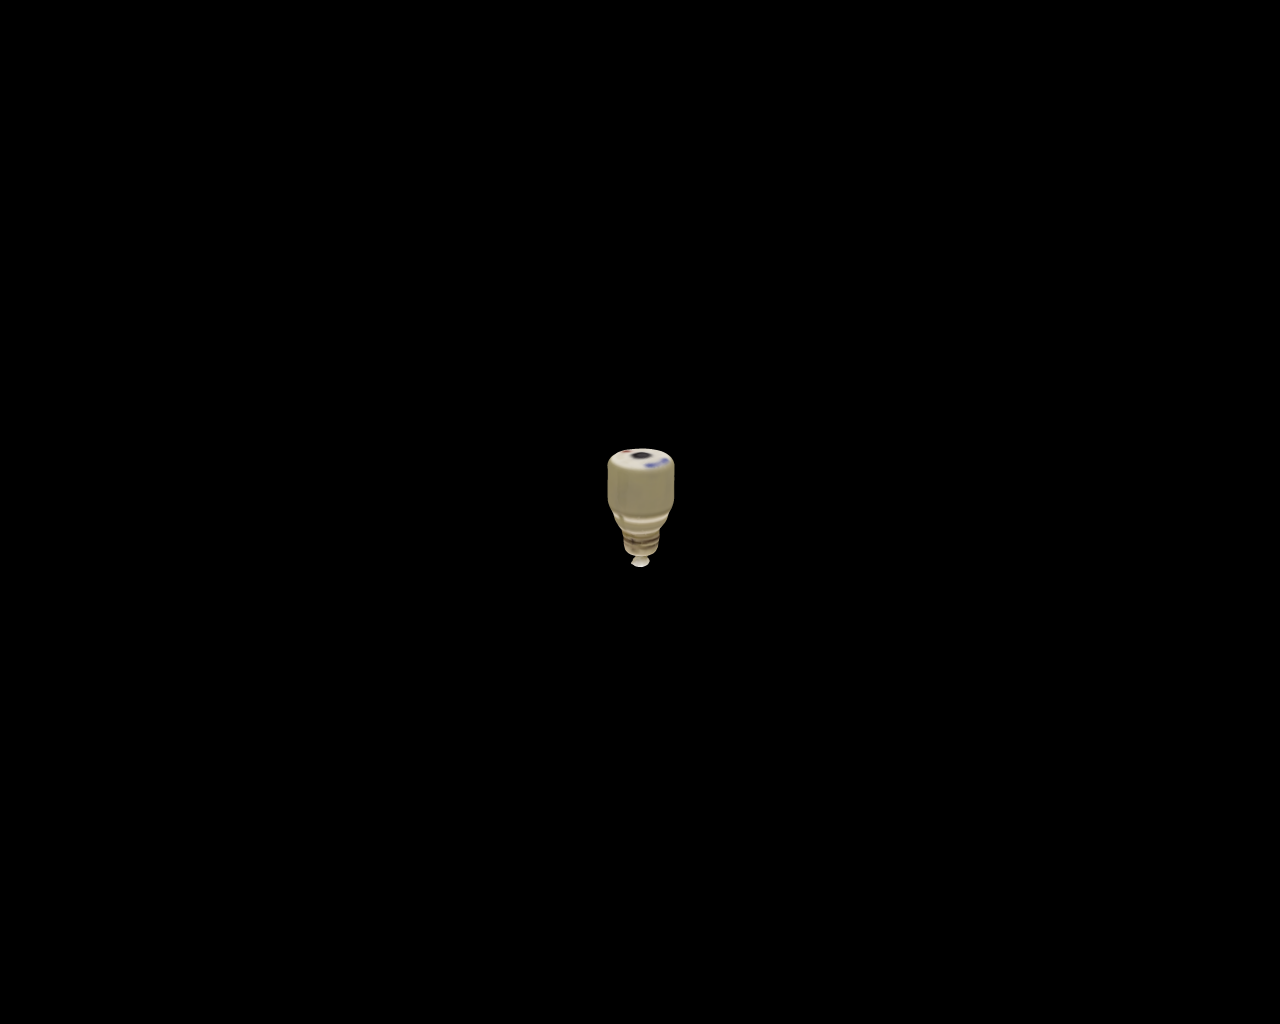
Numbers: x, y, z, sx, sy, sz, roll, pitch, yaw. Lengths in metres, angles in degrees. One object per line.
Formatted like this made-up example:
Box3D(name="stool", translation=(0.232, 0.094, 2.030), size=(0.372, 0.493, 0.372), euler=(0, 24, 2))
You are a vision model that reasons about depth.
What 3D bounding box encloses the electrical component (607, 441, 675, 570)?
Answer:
Box3D(name="electrical component", translation=(0.001, -0.003, 0.650), size=(0.040, 0.078, 0.040), euler=(0, 22, 0))
